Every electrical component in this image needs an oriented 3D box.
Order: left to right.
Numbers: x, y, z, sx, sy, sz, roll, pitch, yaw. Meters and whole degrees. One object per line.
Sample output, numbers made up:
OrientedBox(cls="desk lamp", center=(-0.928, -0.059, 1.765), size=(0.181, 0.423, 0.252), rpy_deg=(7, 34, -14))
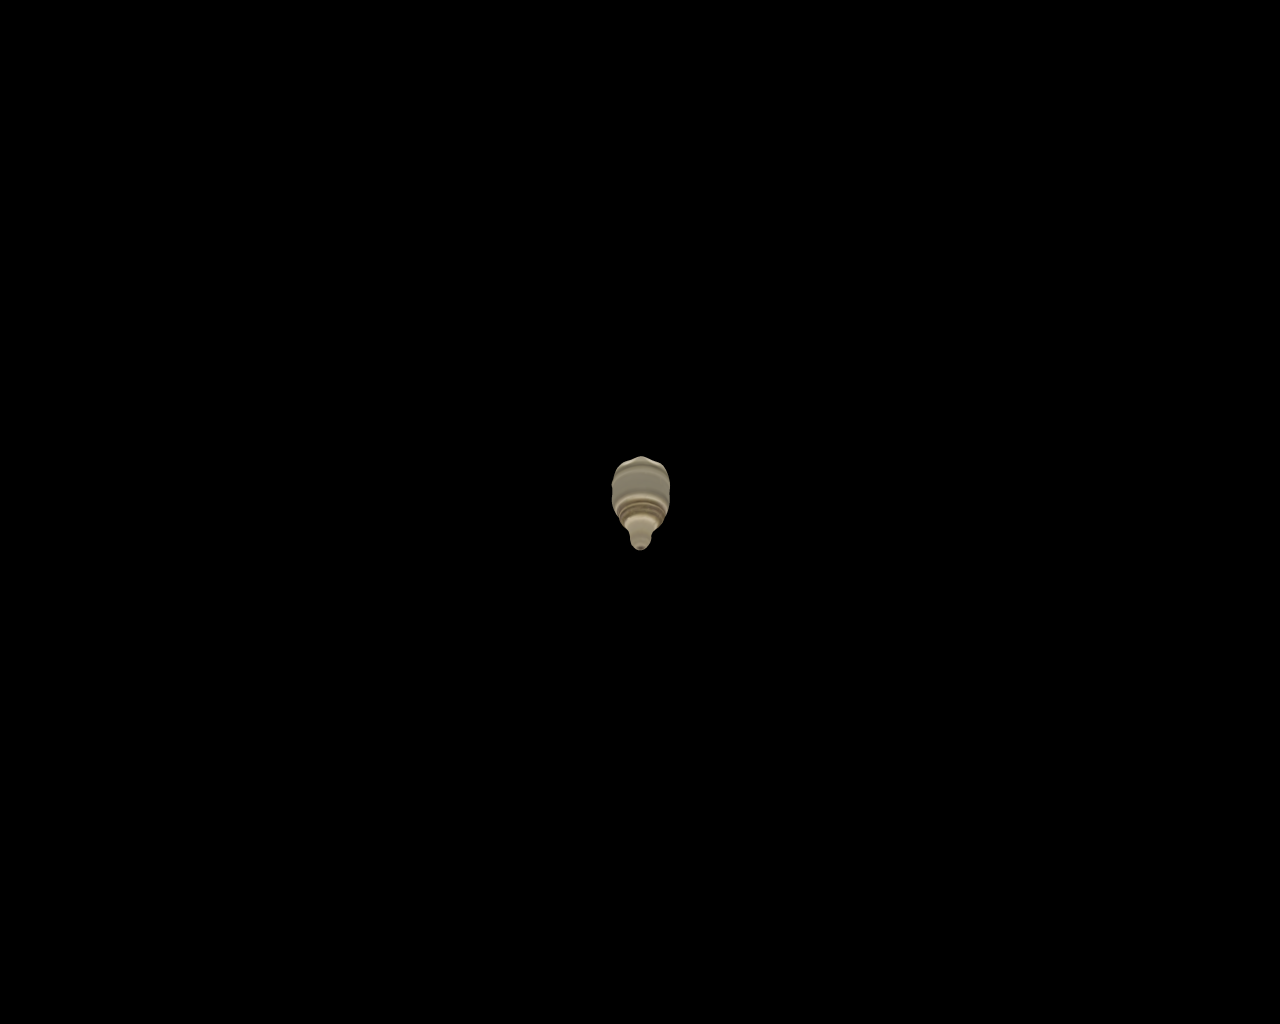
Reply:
OrientedBox(cls="electrical component", center=(0.001, -0.003, 0.650), size=(0.035, 0.061, 0.035), rpy_deg=(0, -37, 0))
